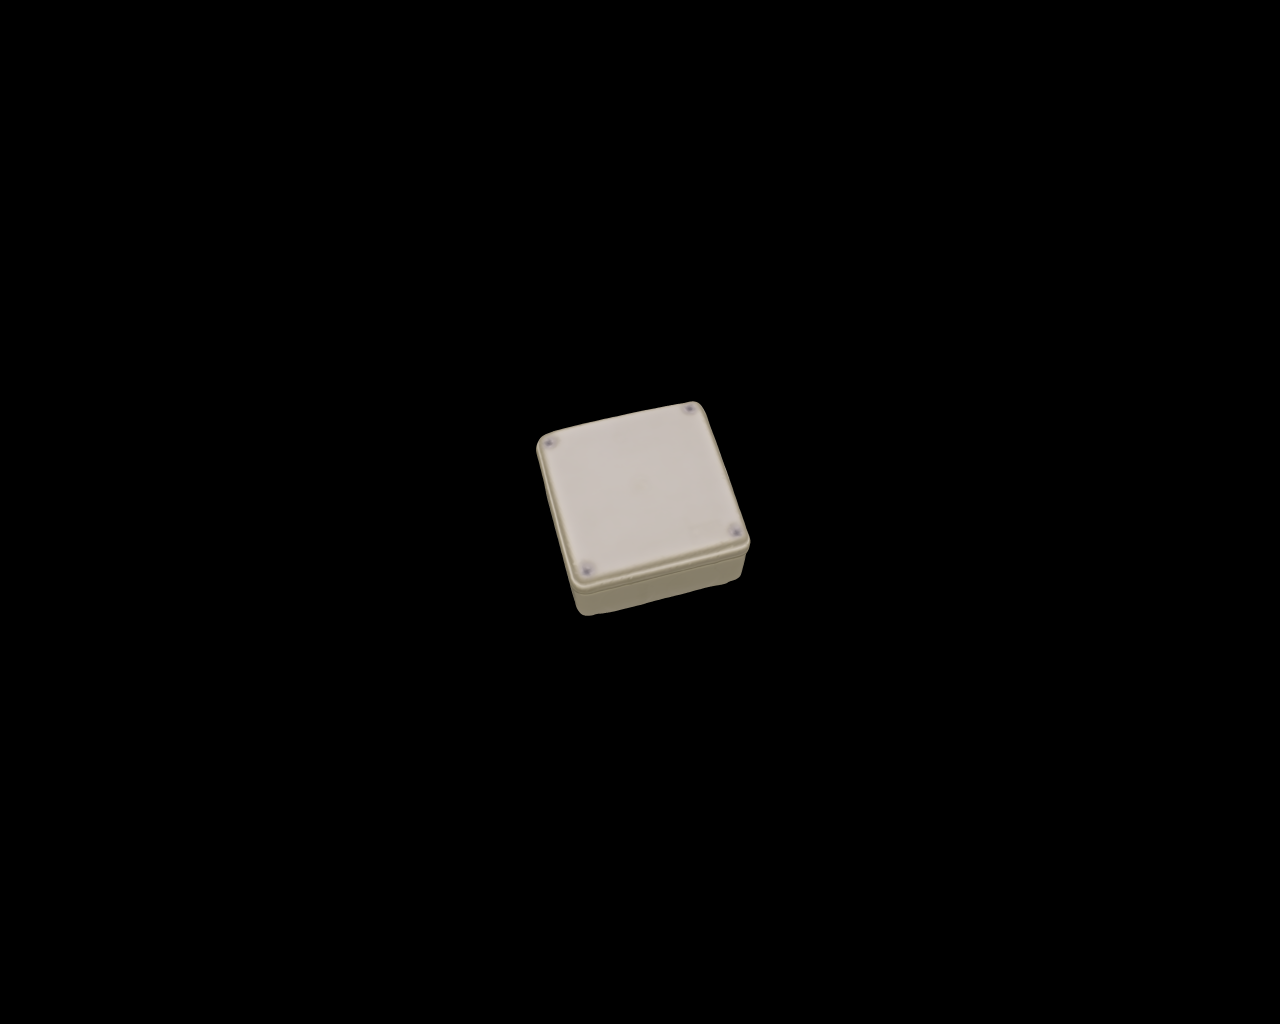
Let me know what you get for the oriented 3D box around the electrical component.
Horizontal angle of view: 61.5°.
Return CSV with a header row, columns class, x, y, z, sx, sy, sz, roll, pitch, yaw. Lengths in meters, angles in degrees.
class,x,y,z,sx,sy,sz,roll,pitch,yaw
electrical component,0.001,-0.003,0.650,0.109,0.109,0.056,-13,-28,-7
